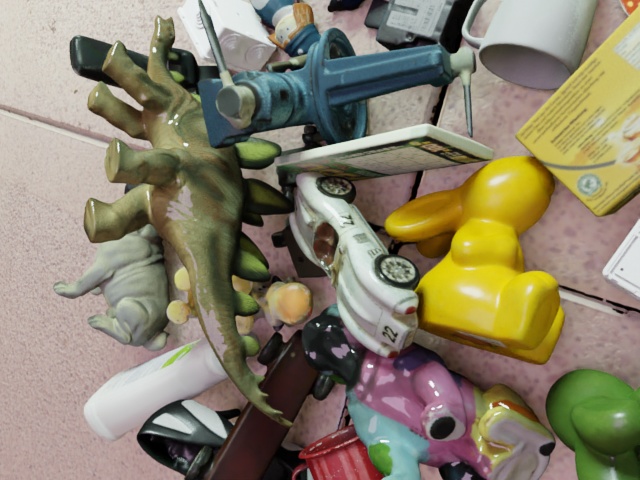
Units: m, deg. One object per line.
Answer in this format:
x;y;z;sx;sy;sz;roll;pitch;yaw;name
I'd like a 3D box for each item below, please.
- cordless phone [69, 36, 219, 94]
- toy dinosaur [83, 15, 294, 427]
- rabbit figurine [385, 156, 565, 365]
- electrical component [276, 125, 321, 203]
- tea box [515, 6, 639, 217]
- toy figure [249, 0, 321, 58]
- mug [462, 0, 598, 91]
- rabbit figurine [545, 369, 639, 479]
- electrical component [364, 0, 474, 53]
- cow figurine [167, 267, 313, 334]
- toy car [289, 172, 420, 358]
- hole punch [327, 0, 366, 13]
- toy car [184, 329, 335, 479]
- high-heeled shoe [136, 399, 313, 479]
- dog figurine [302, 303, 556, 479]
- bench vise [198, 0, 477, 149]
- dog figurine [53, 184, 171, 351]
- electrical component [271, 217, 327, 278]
-0.205;-0.167;0.650;0.089;0.184;0.146;-11;82;41;cordless phone
-0.125;-0.047;0.542;0.105;0.198;0.471;-38;54;45;toy dinosaur
0.146;0.007;0.476;0.163;0.121;0.173;13;81;42;rabbit figurine
-0.023;-0.085;0.626;0.063;0.021;0.094;-3;86;34;electrical component
0.250;-0.108;0.406;0.169;0.068;0.098;-49;66;33;tea box
-0.042;-0.262;0.628;0.154;0.058;0.064;62;156;17;toy figure
0.187;-0.198;0.466;0.110;0.080;0.107;26;90;38;mug
0.241;0.143;0.383;0.170;0.159;0.121;-6;95;48;rabbit figurine
0.091;-0.226;0.543;0.119;0.047;0.074;32;105;28;electrical component
-0.082;0.072;0.626;0.168;0.098;0.068;5;85;15;cow figurine
0.026;0.014;0.481;0.202;0.056;0.073;-121;32;-41;toy car
0.044;-0.320;0.557;0.142;0.092;0.115;-16;83;28;hole punch
-0.057;0.190;0.566;0.089;0.053;0.202;30;67;0;toy car
-0.083;0.263;0.576;0.249;0.145;0.086;39;110;30;high-heeled shoe
0.082;0.135;0.506;0.108;0.191;0.219;-66;25;16;dog figurine
0.017;-0.142;0.495;0.241;0.223;0.128;-5;91;23;bench vise
-0.228;0.030;0.720;0.172;0.121;0.190;39;92;-6;dog figurine
-0.002;-0.001;0.598;0.102;0.045;0.078;-13;110;35;electrical component
